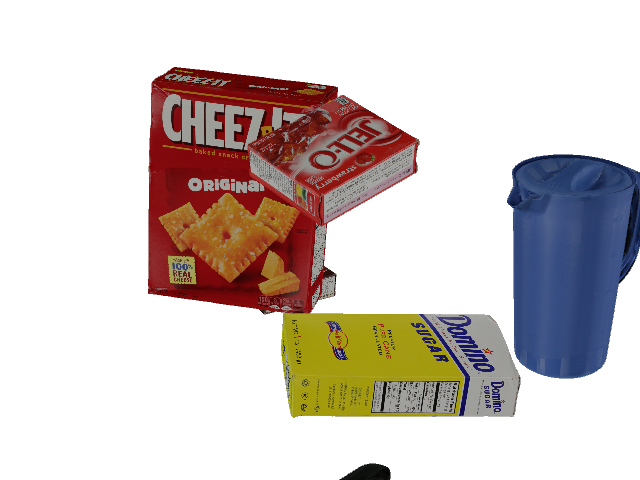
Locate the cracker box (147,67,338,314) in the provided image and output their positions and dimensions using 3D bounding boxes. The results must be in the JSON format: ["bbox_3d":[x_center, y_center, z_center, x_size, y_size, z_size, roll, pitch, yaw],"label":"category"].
[{"bbox_3d":[-0.076,-0.044,1.009,0.164,0.214,0.072,8,22,10],"label":"cracker box"}]

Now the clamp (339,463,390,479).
[{"bbox_3d":[-0.040,0.198,0.644,0.210,0.036,0.164,-4,28,2],"label":"clamp"}]

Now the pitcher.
[{"bbox_3d":[0.291,0.029,1.226,0.149,0.243,0.144,5,25,16],"label":"pitcher"}]

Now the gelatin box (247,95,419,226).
[{"bbox_3d":[0.009,-0.055,0.699,0.089,0.030,0.073,-31,49,-29],"label":"gelatin box"}]

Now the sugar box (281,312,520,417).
[{"bbox_3d":[0.060,0.096,0.842,0.176,0.048,0.093,-2,29,-6],"label":"sugar box"}]

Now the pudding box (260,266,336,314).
[{"bbox_3d":[-0.049,0.054,1.411,0.113,0.039,0.090,-15,27,-29],"label":"pudding box"}]
